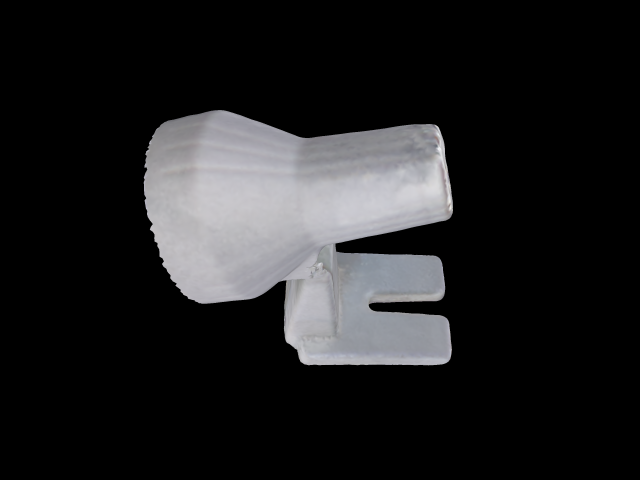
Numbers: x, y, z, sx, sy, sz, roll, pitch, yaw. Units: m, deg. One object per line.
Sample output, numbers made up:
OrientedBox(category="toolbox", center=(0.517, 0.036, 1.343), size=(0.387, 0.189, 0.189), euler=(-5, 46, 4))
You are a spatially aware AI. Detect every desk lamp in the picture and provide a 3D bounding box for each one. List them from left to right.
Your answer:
OrientedBox(category="desk lamp", center=(0.004, 0.001, 0.400), size=(0.203, 0.214, 0.118), euler=(0, 58, 0))
